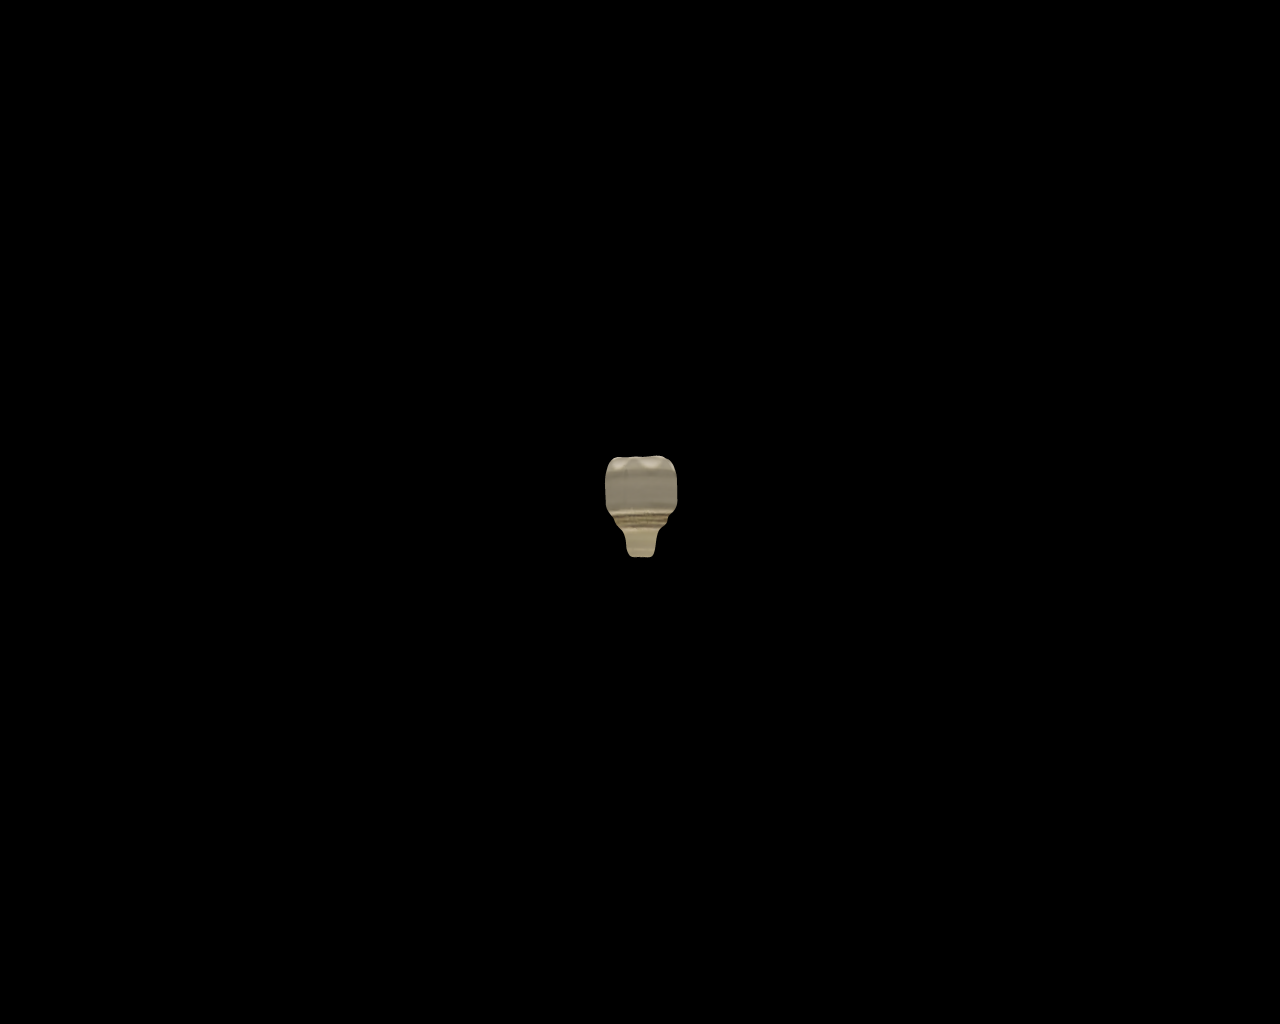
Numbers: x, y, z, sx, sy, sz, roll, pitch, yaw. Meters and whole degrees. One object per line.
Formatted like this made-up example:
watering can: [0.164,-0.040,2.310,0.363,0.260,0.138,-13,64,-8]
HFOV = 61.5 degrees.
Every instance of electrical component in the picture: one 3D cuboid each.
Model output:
electrical component: [0.001,-0.003,0.650,0.043,0.062,0.043,0,-3,0]
